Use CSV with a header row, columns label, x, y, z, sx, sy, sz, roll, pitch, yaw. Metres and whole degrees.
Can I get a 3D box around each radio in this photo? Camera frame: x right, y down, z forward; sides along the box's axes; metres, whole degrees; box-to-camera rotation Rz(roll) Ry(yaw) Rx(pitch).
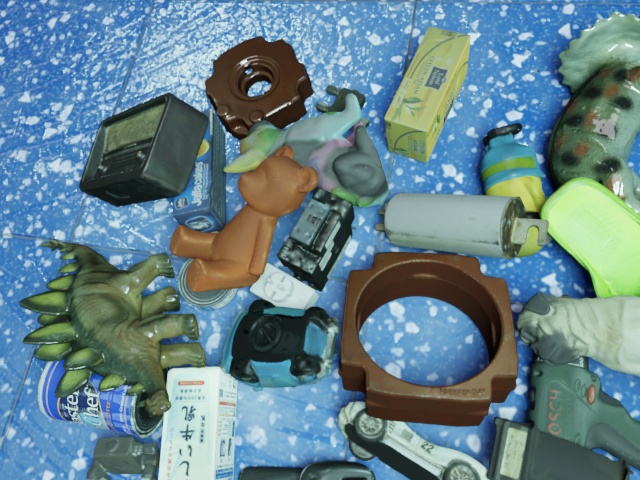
label,x,y,z,sx,sy,sz,roll,pitch,yaw
radio,-0.272,-0.127,0.807,0.230,0.073,0.131,-3,68,46

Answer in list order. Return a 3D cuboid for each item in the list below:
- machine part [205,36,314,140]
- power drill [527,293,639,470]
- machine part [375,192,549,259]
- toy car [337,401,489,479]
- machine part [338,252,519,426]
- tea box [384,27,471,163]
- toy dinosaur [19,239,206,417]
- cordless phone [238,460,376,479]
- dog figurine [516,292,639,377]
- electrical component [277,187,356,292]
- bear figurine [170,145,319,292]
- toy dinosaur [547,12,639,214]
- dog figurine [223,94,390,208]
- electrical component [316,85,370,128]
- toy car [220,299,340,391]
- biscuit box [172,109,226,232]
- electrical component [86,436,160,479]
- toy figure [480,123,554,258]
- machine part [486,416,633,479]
label,x,y,z,sx,sy,sz,roll,pitch,yaw
machine part,-0.101,-0.251,0.883,0.179,0.056,0.179,-4,68,9
power drill,0.349,0.194,0.619,0.207,0.086,0.232,17,76,13
machine part,0.172,-0.022,0.698,0.243,0.079,0.079,6,69,43
toy car,0.111,0.257,0.642,0.202,0.073,0.056,26,51,19
machine part,0.128,0.116,0.657,0.202,0.087,0.201,3,50,6
tea box,0.160,-0.213,0.795,0.068,0.098,0.169,21,77,18
toy dinosaur,-0.287,0.090,0.722,0.198,0.104,0.472,-16,30,-24
cordless phone,-0.023,0.344,0.650,0.184,0.088,0.146,-7,70,21
dog figurine,0.337,0.106,0.589,0.191,0.172,0.121,8,74,50
electrical component,-0.002,-0.002,0.730,0.058,0.134,0.115,25,75,15
bear figurine,-0.096,-0.033,0.702,0.120,0.132,0.195,52,122,43
toy dinosaur,0.381,-0.137,0.719,0.192,0.131,0.404,24,83,34
dog figurine,-0.025,-0.107,0.792,0.219,0.108,0.191,-20,70,8
electrical component,0.043,-0.212,0.858,0.094,0.021,0.063,26,77,19
toy car,-0.039,0.143,0.699,0.162,0.102,0.109,-5,56,27
biscuit box,-0.182,-0.105,0.821,0.059,0.062,0.203,-12,56,7
electrical component,-0.258,0.297,0.712,0.102,0.078,0.045,-1,46,5
toy figure,0.261,-0.065,0.731,0.089,0.082,0.180,-19,74,24
machine part,0.255,0.242,0.577,0.139,0.039,0.084,7,68,22
